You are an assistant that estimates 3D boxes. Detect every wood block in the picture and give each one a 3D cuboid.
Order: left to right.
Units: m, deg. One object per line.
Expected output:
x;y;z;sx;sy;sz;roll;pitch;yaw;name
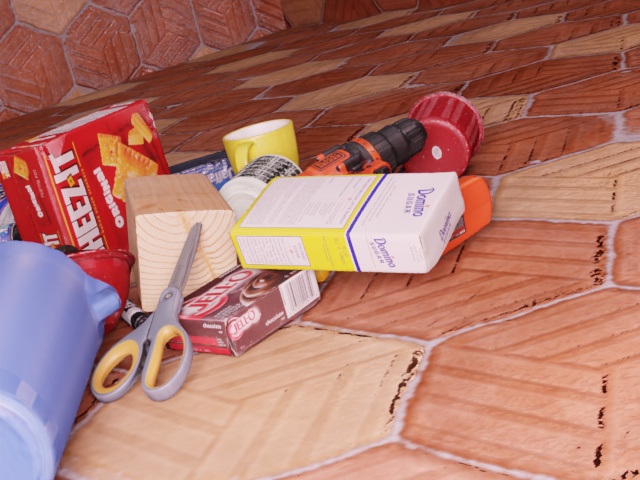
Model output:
-0.141;-0.004;1.050;0.090;0.091;0.206;-4;13;-13;wood block

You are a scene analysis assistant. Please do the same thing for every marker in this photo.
-0.178;0.067;0.995;0.020;0.020;0.121;-20;17;-21;marker

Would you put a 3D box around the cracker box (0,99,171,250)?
-0.253;-0.055;1.217;0.072;0.164;0.213;-8;17;29;cracker box

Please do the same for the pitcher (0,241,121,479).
-0.235;0.102;0.742;0.145;0.149;0.243;28;13;-14;pitcher

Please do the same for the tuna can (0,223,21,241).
-0.336;0.025;1.156;0.033;0.086;0.086;-13;16;-3;tuna can

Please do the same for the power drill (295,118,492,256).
0.073;-0.049;1.014;0.184;0.057;0.188;-33;34;-22;power drill

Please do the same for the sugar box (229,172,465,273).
0.023;-0.015;0.892;0.176;0.048;0.093;3;38;28;sugar box

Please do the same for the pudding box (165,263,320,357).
-0.068;0.056;0.900;0.090;0.039;0.113;1;22;43;pudding box

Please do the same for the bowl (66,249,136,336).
-0.229;0.064;0.921;0.162;0.055;0.162;-21;-11;-5;bowl

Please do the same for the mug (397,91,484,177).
0.128;-0.106;1.219;0.117;0.093;0.081;-41;8;28;mug

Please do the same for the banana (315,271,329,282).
-0.025;0.004;1.043;0.069;0.037;0.198;-13;16;5;banana

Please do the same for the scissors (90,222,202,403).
-0.139;0.061;0.870;0.096;0.016;0.202;-23;35;10;scissors

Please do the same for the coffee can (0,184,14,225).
-0.358;-0.014;1.279;0.102;0.103;0.141;-24;18;-31;coffee can
